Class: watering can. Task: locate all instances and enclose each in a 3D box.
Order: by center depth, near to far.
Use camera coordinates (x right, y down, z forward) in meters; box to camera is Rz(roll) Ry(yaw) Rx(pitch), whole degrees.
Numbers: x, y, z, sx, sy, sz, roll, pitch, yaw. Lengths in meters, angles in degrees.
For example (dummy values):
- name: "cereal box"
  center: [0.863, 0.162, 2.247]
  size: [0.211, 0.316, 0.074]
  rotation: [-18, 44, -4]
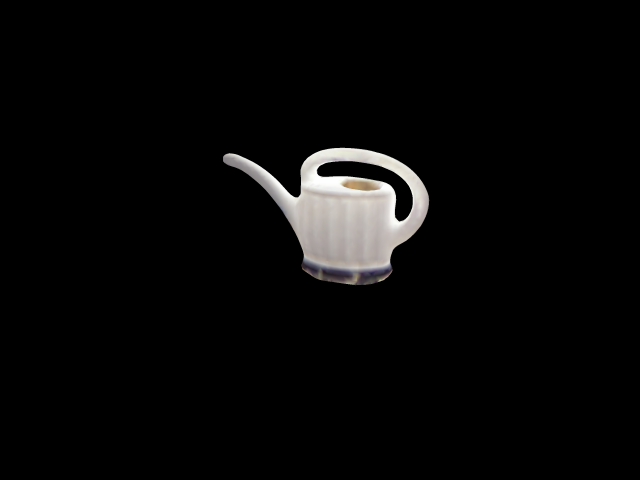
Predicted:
- name: "watering can"
  center: [0.003, -0.043, 0.850]
  size: [0.348, 0.221, 0.105]
  rotation: [6, 18, 19]
